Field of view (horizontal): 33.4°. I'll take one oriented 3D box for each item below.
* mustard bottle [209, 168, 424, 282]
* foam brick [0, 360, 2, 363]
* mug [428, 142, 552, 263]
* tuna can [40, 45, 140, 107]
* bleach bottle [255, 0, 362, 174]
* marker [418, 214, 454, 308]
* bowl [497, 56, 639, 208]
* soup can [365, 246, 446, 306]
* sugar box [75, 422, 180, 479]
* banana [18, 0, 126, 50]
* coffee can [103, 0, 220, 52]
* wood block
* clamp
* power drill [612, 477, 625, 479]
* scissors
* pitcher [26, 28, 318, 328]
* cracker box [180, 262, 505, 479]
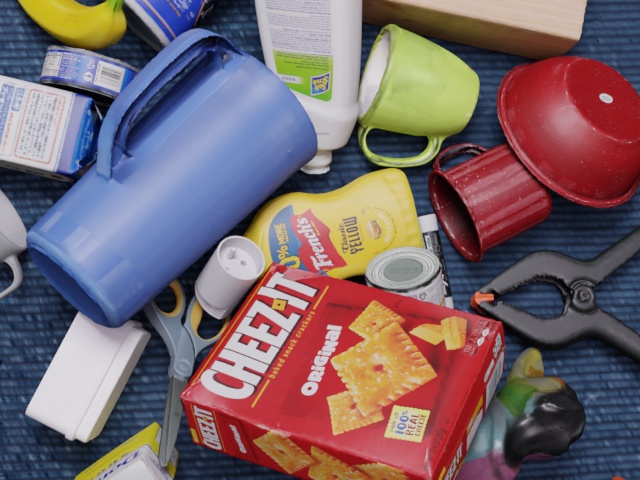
[{"bbox_3d":[-0.006,0.001,0.974,0.191,0.058,0.096,-14,98,-4],"label":"mustard bottle"},{"bbox_3d":[-0.325,0.135,0.944,0.051,0.053,0.078,22,85,-3],"label":"foam brick"},{"bbox_3d":[0.151,-0.046,0.982,0.081,0.093,0.117,-26,53,-11],"label":"mug"},{"bbox_3d":[-0.205,-0.144,0.955,0.086,0.086,0.034,13,87,-3],"label":"tuna can"},{"bbox_3d":[-0.014,-0.179,0.941,0.103,0.068,0.251,12,120,22],"label":"bleach bottle"},{"bbox_3d":[0.111,0.036,1.000,0.020,0.020,0.121,-11,87,-5],"label":"marker"},{"bbox_3d":[0.242,-0.111,0.963,0.162,0.055,0.162,15,54,-21],"label":"bowl"},{"bbox_3d":[0.080,0.066,0.949,0.068,0.068,0.102,-15,122,-5],"label":"soup can"},{"bbox_3d":[-0.169,0.206,0.889,0.093,0.176,0.048,-35,90,-5],"label":"sugar box"},{"bbox_3d":[-0.224,-0.209,0.944,0.198,0.037,0.070,26,112,39],"label":"banana"},{"bbox_3d":[-0.126,-0.251,0.960,0.103,0.103,0.140,43,84,-1],"label":"coffee can"},{"bbox_3d":[0.135,-0.236,0.985,0.206,0.090,0.091,11,85,-3],"label":"wood block"},{"bbox_3d":[0.248,0.064,0.993,0.210,0.036,0.164,-7,74,-4],"label":"clamp"},{"bbox_3d":[0.273,0.318,0.976,0.184,0.057,0.187,22,88,-6],"label":"power drill"},{"bbox_3d":[-0.132,0.096,0.909,0.096,0.201,0.016,36,127,-7],"label":"scissors"},{"bbox_3d":[-0.129,-0.051,0.896,0.149,0.145,0.242,46,68,-5],"label":"pitcher"},{"bbox_3d":[0.022,0.113,0.854,0.214,0.072,0.164,14,47,23],"label":"cracker box"}]
